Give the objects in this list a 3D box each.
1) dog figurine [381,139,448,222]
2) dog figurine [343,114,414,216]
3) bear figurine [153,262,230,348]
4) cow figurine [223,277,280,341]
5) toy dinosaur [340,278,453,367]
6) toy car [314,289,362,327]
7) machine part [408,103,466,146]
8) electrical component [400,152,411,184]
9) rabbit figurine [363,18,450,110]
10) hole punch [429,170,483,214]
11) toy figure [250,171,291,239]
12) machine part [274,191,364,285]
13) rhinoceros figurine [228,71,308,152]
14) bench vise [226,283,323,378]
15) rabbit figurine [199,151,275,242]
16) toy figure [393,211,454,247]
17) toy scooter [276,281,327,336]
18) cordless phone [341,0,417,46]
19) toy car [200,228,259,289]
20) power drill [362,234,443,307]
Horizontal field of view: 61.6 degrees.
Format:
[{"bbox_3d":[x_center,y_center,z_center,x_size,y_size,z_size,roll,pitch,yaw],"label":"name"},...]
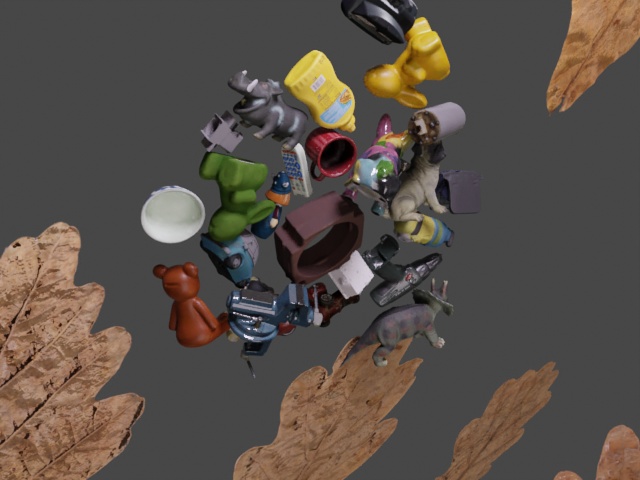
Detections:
[{"bbox_3d":[0.221,-0.152,1.305,0.172,0.121,0.190,-20,115,-20],"label":"dog figurine"},{"bbox_3d":[0.139,-0.177,1.161,0.108,0.191,0.219,25,77,1],"label":"dog figurine"},{"bbox_3d":[-0.286,0.133,1.193,0.120,0.132,0.195,-10,100,16],"label":"bear figurine"},{"bbox_3d":[-0.182,0.168,1.293,0.167,0.068,0.098,-47,127,2],"label":"cow figurine"},{"bbox_3d":[0.235,0.248,1.578,0.405,0.131,0.191,-21,118,-12],"label":"toy dinosaur"},{"bbox_3d":[0.057,0.155,1.402,0.202,0.053,0.089,-28,135,-45],"label":"toy car"},{"bbox_3d":[0.265,-0.261,1.205,0.243,0.079,0.079,-28,140,-53],"label":"machine part"},{"bbox_3d":[0.172,-0.155,1.269,0.045,0.078,0.102,18,119,-40],"label":"electrical component"},{"bbox_3d":[0.177,-0.355,1.129,0.173,0.122,0.162,-28,143,8],"label":"rabbit figurine"},{"bbox_3d":[0.354,-0.126,1.410,0.142,0.092,0.115,-2,93,-27],"label":"hole punch"},{"bbox_3d":[-0.103,-0.077,1.171,0.154,0.064,0.058,-62,166,14],"label":"toy figure"},{"bbox_3d":[-0.003,-0.004,1.234,0.201,0.087,0.200,-28,149,-17],"label":"machine part"},{"bbox_3d":[-0.100,-0.251,1.042,0.190,0.073,0.112,26,107,-41],"label":"rhinoceros figurine"},{"bbox_3d":[-0.118,0.194,1.227,0.223,0.129,0.240,6,129,-26],"label":"bench vise"},{"bbox_3d":[-0.176,-0.081,1.090,0.159,0.121,0.170,2,107,-56],"label":"rabbit figurine"},{"bbox_3d":[0.273,-0.029,1.418,0.180,0.082,0.089,8,82,-27],"label":"toy figure"},{"bbox_3d":[-0.065,0.159,1.338,0.184,0.075,0.135,-39,153,-8],"label":"toy scooter"},{"bbox_3d":[0.138,-0.485,1.030,0.146,0.089,0.184,20,98,-38],"label":"cordless phone"},{"bbox_3d":[-0.182,0.026,1.172,0.103,0.109,0.161,-46,145,-19],"label":"toy car"},{"bbox_3d":[0.214,0.070,1.465,0.232,0.086,0.207,-40,141,3],"label":"power drill"}]
